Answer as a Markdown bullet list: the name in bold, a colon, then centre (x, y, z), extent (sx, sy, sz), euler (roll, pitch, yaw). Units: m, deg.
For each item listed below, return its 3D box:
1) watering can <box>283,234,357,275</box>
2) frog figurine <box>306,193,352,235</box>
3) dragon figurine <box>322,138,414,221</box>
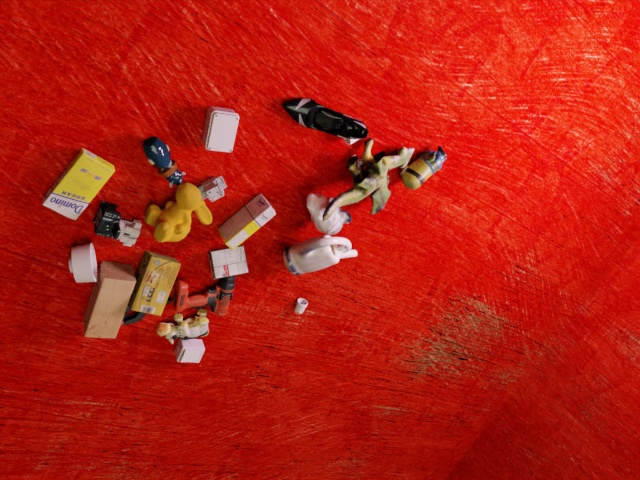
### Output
- **watering can**: centre (0.006, 0.051, 1.733), extent (0.223, 0.105, 0.345), euler (-18, -15, 12)
- **frog figurine**: centre (0.005, -0.083, 1.648), extent (0.121, 0.139, 0.159), euler (-35, -23, 32)
- **dragon figurine**: centre (0.169, -0.168, 1.674), extent (0.123, 0.414, 0.238), euler (27, -16, 41)
